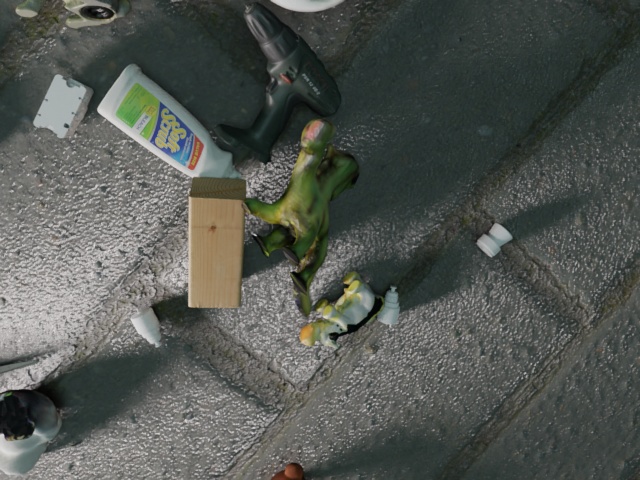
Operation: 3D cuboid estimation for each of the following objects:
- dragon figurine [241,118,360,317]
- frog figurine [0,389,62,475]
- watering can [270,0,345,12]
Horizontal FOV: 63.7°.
[{"bbox_3d":[0.003,-0.045,0.886,0.123,0.401,0.246,30,66,26],"label":"dragon figurine"},{"bbox_3d":[-0.531,0.343,0.917,0.138,0.125,0.155,-15,141,-15],"label":"frog figurine"},{"bbox_3d":[-0.070,-0.408,0.777,0.348,0.229,0.102,2,120,-9],"label":"watering can"}]
